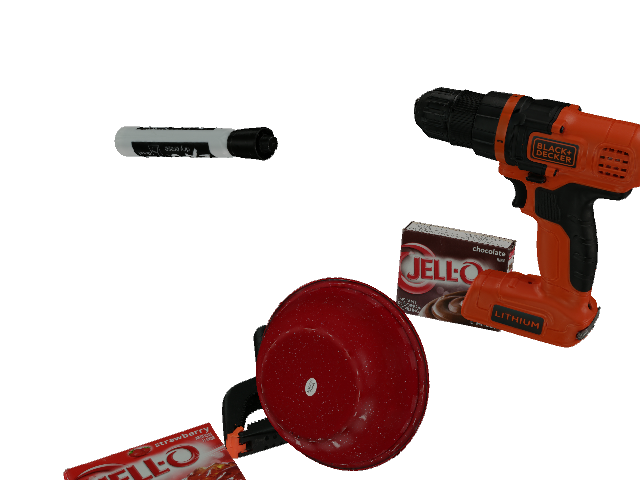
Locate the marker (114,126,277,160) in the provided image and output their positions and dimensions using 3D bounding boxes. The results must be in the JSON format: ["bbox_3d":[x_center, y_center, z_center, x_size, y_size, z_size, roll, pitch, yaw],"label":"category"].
[{"bbox_3d":[-0.075,-0.058,0.634,0.121,0.020,0.020,5,3,37],"label":"marker"}]

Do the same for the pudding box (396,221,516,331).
[{"bbox_3d":[0.135,0.035,1.076,0.114,0.090,0.039,10,22,17],"label":"pudding box"}]

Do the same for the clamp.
[{"bbox_3d":[-0.028,0.159,1.091,0.165,0.036,0.209,12,27,17],"label":"clamp"}]

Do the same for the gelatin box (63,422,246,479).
[{"bbox_3d":[-0.088,0.141,0.582,0.089,0.030,0.073,-15,27,-20],"label":"gelatin box"}]

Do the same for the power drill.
[{"bbox_3d":[0.153,-0.020,0.818,0.185,0.188,0.057,17,34,26],"label":"power drill"}]

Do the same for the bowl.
[{"bbox_3d":[0.004,0.113,0.864,0.162,0.162,0.055,0,3,30],"label":"bowl"}]
